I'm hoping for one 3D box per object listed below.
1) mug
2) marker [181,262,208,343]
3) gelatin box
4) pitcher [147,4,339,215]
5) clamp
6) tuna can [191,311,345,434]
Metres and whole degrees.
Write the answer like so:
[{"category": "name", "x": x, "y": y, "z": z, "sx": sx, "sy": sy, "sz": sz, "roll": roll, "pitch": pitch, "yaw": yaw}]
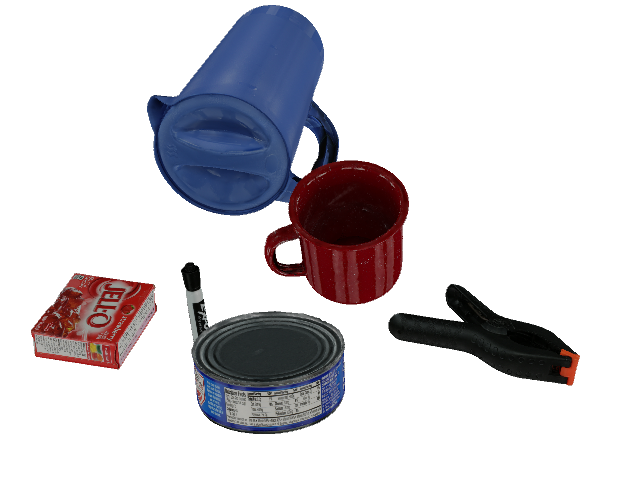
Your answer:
[{"category": "mug", "x": 0.013, "y": 0.001, "z": 0.848, "sx": 0.117, "sy": 0.093, "sz": 0.081, "roll": -17, "pitch": -39, "yaw": -8}, {"category": "marker", "x": -0.129, "y": 0.078, "z": 1.121, "sx": 0.020, "sy": 0.121, "sz": 0.020, "roll": -5, "pitch": 27, "yaw": 2}, {"category": "gelatin box", "x": -0.183, "y": 0.064, "z": 0.874, "sx": 0.073, "sy": 0.030, "sz": 0.089, "roll": 8, "pitch": 33, "yaw": 11}, {"category": "pitcher", "x": -0.061, "y": -0.138, "z": 1.083, "sx": 0.145, "sy": 0.149, "sz": 0.242, "roll": -8, "pitch": 33, "yaw": 20}, {"category": "clamp", "x": 0.161, "y": 0.086, "z": 0.994, "sx": 0.172, "sy": 0.039, "sz": 0.120, "roll": 20, "pitch": 31, "yaw": 22}, {"category": "tuna can", "x": -0.028, "y": 0.073, "z": 0.601, "sx": 0.086, "sy": 0.034, "sz": 0.086, "roll": -2, "pitch": 22, "yaw": 1}]
